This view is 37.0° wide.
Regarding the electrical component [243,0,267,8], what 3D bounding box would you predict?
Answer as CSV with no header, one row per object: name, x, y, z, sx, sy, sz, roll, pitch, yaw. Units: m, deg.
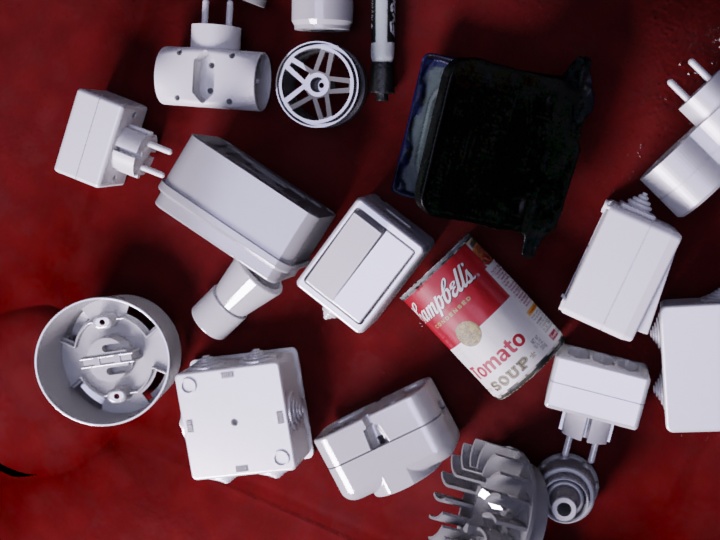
electrical component,-0.093,-0.241,0.780,0.079,0.044,0.077,23,101,8

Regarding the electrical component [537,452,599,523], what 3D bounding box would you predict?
electrical component,0.147,0.161,0.772,0.048,0.062,0.048,2,98,12

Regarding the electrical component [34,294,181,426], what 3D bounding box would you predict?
electrical component,-0.191,0.067,0.831,0.099,0.064,0.099,2,98,12

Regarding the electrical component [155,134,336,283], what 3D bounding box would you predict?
electrical component,-0.083,-0.045,0.787,0.113,0.078,0.057,34,100,6

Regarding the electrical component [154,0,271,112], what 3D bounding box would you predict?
electrical component,-0.107,-0.159,0.795,0.077,0.043,0.079,6,97,11

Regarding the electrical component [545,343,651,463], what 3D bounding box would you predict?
electrical component,0.165,0.100,0.768,0.066,0.047,0.076,14,100,10

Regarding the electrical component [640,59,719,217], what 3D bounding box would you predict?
electrical component,0.241,-0.109,0.723,0.073,0.052,0.138,46,104,3

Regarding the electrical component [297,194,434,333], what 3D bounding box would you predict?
electrical component,0.000,0.000,0.783,0.062,0.061,0.096,38,103,5

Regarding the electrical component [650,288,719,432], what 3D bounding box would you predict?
electrical component,0.254,0.062,0.744,0.100,0.048,0.099,-4,96,13

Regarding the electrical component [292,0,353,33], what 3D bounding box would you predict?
electrical component,-0.027,-0.200,0.772,0.045,0.045,0.055,3,98,12

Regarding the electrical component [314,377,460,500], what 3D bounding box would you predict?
electrical component,0.023,0.128,0.799,0.095,0.054,0.059,-28,91,14

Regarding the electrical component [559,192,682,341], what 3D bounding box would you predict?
electrical component,0.185,-0.006,0.743,0.061,0.062,0.096,25,102,8

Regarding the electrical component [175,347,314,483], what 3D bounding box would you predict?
electrical component,-0.089,0.111,0.823,0.100,0.048,0.099,-8,95,12

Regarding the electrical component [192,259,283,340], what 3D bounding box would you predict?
electrical component,-0.096,0.022,0.818,0.065,0.044,0.044,-43,87,19

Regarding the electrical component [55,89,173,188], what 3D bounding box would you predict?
electrical component,-0.180,-0.093,0.816,0.077,0.047,0.065,22,101,9
